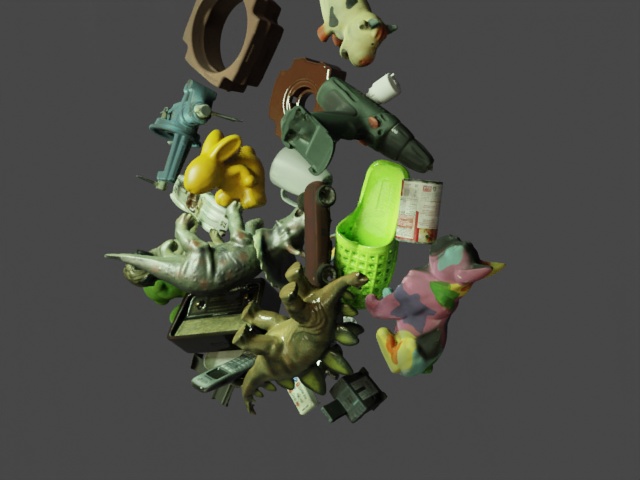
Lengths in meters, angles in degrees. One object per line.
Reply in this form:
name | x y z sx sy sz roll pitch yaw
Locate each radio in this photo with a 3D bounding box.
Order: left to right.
radio | -0.195 0.157 1.113 0.230 0.073 0.131 -10 48 28

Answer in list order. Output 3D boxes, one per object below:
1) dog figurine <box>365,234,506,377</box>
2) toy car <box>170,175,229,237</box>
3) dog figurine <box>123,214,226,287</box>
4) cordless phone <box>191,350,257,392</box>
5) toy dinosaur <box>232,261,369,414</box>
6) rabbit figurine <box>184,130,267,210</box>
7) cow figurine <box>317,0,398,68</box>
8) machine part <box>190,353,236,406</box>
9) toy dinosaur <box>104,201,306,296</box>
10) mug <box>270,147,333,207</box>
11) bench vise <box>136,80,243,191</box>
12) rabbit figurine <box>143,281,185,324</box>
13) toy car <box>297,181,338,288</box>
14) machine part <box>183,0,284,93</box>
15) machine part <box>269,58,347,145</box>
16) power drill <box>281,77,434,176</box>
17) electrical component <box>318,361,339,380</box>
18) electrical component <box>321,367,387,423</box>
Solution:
dog figurine | 0.190 0.101 0.845 0.219 0.108 0.191 -28 75 33
toy car | -0.268 -0.080 1.221 0.202 0.056 0.073 37 113 31
dog figurine | -0.297 0.060 1.148 0.173 0.190 0.121 28 143 23
cordless phone | -0.208 0.264 1.113 0.147 0.184 0.088 17 108 36
toy dinosaur | -0.050 0.186 0.933 0.198 0.105 0.471 37 131 -11
rabbit figurine | -0.195 -0.136 1.089 0.122 0.173 0.162 24 111 39
cow figurine | 0.057 -0.394 0.939 0.127 0.085 0.195 -20 79 43
machine part | -0.248 0.316 1.239 0.139 0.039 0.084 37 119 29
toy dinosaur | -0.197 0.041 1.037 0.405 0.131 0.192 -20 53 -7
mug | -0.034 -0.110 1.026 0.107 0.081 0.109 29 116 25
bench vise | -0.307 -0.223 1.192 0.224 0.128 0.240 12 83 44
rabbit figurine | -0.320 0.113 1.240 0.170 0.121 0.159 9 102 22
toy car | -0.002 -0.003 0.943 0.089 0.053 0.202 -12 78 58
machine part | -0.182 -0.426 1.118 0.202 0.087 0.201 43 117 27
machine part | -0.022 -0.257 1.021 0.180 0.056 0.179 1 92 38
power drill | 0.055 -0.169 0.859 0.232 0.207 0.086 47 139 17
electrical component | -0.009 0.257 1.043 0.094 0.021 0.063 25 79 32
electrical component | 0.055 0.278 0.949 0.075 0.119 0.047 51 121 27
